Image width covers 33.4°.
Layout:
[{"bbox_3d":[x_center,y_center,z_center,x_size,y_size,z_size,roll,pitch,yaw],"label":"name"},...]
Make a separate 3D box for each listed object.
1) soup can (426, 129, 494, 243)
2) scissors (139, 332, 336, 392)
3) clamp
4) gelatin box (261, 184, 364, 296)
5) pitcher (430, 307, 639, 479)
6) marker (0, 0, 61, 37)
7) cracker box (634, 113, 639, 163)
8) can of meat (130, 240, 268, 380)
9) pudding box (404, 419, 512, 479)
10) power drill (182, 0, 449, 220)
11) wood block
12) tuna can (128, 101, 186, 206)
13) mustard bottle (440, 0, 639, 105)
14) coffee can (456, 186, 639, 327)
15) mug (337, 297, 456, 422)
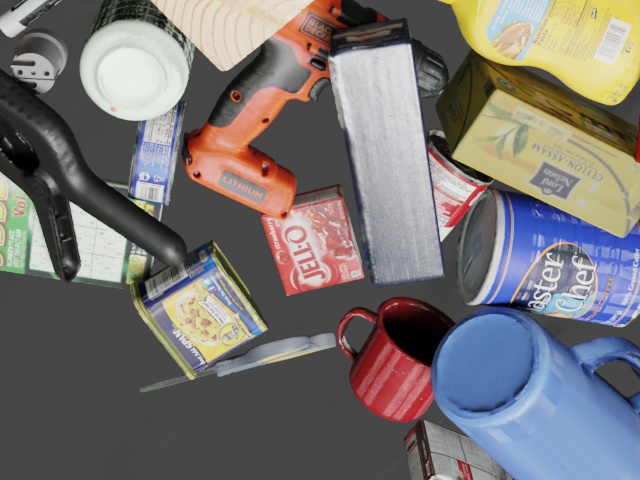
[{"bbox_3d":[0.089,-0.034,0.905,0.068,0.068,0.102,28,117,-19],"label":"soup can"},{"bbox_3d":[-0.084,0.115,0.989,0.202,0.096,0.016,-15,79,4],"label":"scissors"},{"bbox_3d":[-0.202,-0.049,0.841,0.165,0.036,0.210,-2,128,38],"label":"clamp"},{"bbox_3d":[-0.006,0.001,0.943,0.073,0.030,0.089,-13,121,5],"label":"gelatin box"},{"bbox_3d":[0.206,0.147,0.948,0.145,0.149,0.242,3,155,38],"label":"pitcher"},{"bbox_3d":[-0.196,-0.196,0.815,0.121,0.020,0.020,-31,119,16],"label":"marker"},{"bbox_3d":[0.331,-0.157,0.790,0.164,0.072,0.214,1,101,-11],"label":"cracker box"},{"bbox_3d":[-0.106,0.061,0.953,0.084,0.057,0.102,-31,121,2],"label":"can of meat"},{"bbox_3d":[0.144,0.235,1.064,0.113,0.090,0.039,25,116,-17],"label":"pudding box"},{"bbox_3d":[-0.012,-0.110,0.859,0.184,0.057,0.188,25,115,-19],"label":"power drill"},{"bbox_3d":[-0.059,-0.208,0.706,0.090,0.206,0.090,-37,118,18],"label":"wood block"},{"bbox_3d":[-0.131,-0.072,0.858,0.033,0.086,0.086,10,121,-8],"label":"tuna can"},{"bbox_3d":[0.164,-0.179,0.822,0.191,0.058,0.096,18,110,-14],"label":"mustard bottle"},{"bbox_3d":[0.200,0.015,0.921,0.140,0.103,0.103,9,121,-9],"label":"coffee can"},{"bbox_3d":[0.068,0.107,0.986,0.117,0.093,0.082,30,123,4],"label":"mug"}]
